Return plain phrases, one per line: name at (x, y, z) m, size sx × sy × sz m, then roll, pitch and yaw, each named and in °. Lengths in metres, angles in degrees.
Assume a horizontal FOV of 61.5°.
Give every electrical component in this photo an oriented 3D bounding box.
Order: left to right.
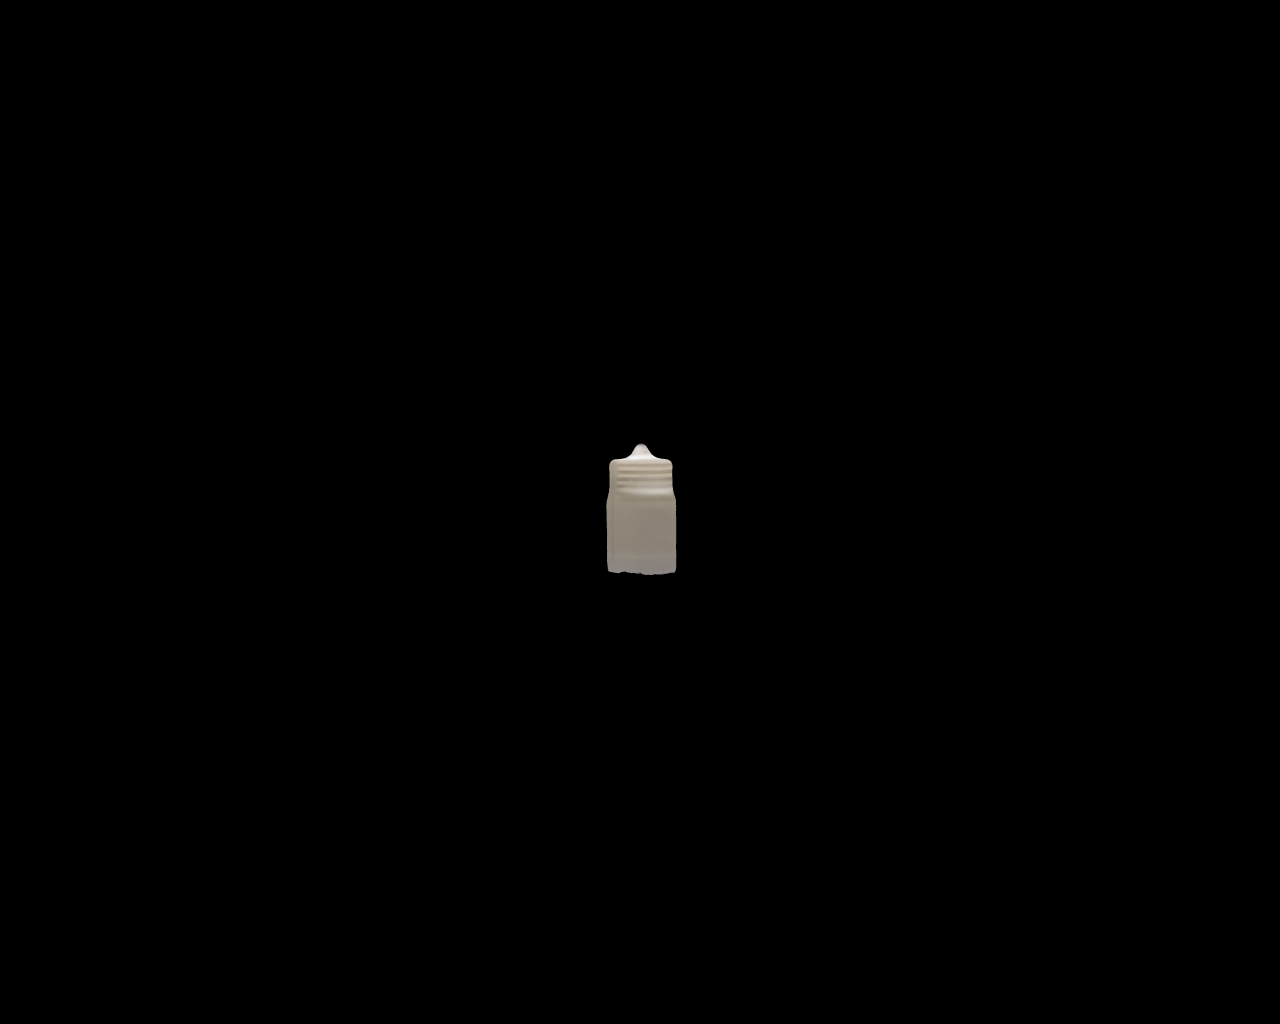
electrical component at (0.001, -0.003, 0.650) m, size 0.043 × 0.081 × 0.043 m, roll 0°, pitch 2°, yaw 0°
